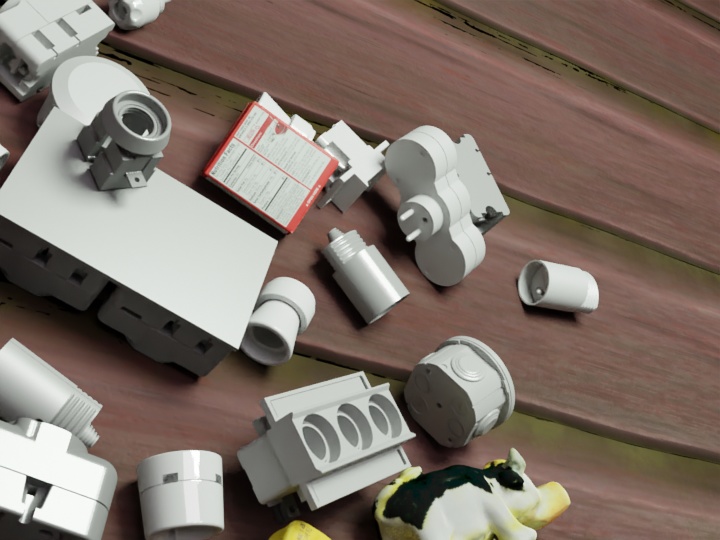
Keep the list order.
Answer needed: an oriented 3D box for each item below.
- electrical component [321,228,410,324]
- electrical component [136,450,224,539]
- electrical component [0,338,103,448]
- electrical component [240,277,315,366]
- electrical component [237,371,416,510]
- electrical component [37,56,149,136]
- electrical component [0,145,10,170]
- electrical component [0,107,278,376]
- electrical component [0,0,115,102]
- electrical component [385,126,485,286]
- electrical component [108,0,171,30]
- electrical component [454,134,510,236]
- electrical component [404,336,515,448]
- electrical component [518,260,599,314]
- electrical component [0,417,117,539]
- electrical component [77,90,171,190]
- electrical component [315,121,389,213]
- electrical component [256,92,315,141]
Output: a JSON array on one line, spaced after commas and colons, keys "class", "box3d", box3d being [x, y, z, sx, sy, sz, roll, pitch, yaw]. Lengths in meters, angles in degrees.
[{"class": "electrical component", "box3d": [0.000, 0.000, 0.891, 0.043, 0.043, 0.081, -30, 81, -46]}, {"class": "electrical component", "box3d": [-0.114, 0.147, 0.690, 0.055, 0.055, 0.047, 9, 59, -33]}, {"class": "electrical component", "box3d": [-0.199, 0.084, 0.676, 0.081, 0.043, 0.043, 39, 44, -9]}, {"class": "electrical component", "box3d": [-0.063, 0.038, 0.814, 0.045, 0.045, 0.055, 38, 44, -10]}, {"class": "electrical component", "box3d": [-0.024, 0.122, 0.753, 0.121, 0.063, 0.078, -7, 66, -57]}, {"class": "electrical component", "box3d": [-0.200, -0.117, 0.813, 0.080, 0.051, 0.080, 20, 50, -26]}, {"class": "electrical component", "box3d": [-0.286, -0.090, 0.733, 0.081, 0.043, 0.043, 40, 44, -7]}, {"class": "electrical component", "box3d": [-0.164, -0.016, 0.762, 0.186, 0.060, 0.105, 32, 46, -16]}, {"class": "electrical component", "box3d": [-0.244, -0.179, 0.825, 0.055, 0.050, 0.089, 45, 43, -3]}, {"class": "electrical component", "box3d": [0.057, -0.049, 0.935, 0.074, 0.052, 0.138, -37, 113, -46]}, {"class": "electrical component", "box3d": [-0.184, -0.227, 0.917, 0.035, 0.035, 0.061, 49, 41, 2]}, {"class": "electrical component", "box3d": [0.089, -0.074, 1.004, 0.050, 0.056, 0.089, -7, 65, -41]}, {"class": "electrical component", "box3d": [0.079, 0.097, 0.858, 0.051, 0.080, 0.080, -27, 79, -40]}, {"class": "electrical component", "box3d": [0.196, 0.018, 1.031, 0.081, 0.043, 0.043, 10, 55, -33]}, {"class": "electrical component", "box3d": [-0.197, 0.129, 0.638, 0.095, 0.054, 0.059, 26, 47, -21]}, {"class": "electrical component", "box3d": [-0.159, -0.089, 0.732, 0.048, 0.055, 0.066, -12, 68, -43]}, {"class": "electrical component", "box3d": [-0.014, -0.094, 0.948, 0.064, 0.042, 0.081, 46, 43, 0]}, {"class": "electrical component", "box3d": [-0.072, -0.118, 0.919, 0.055, 0.045, 0.045, 34, 45, -14]}]
